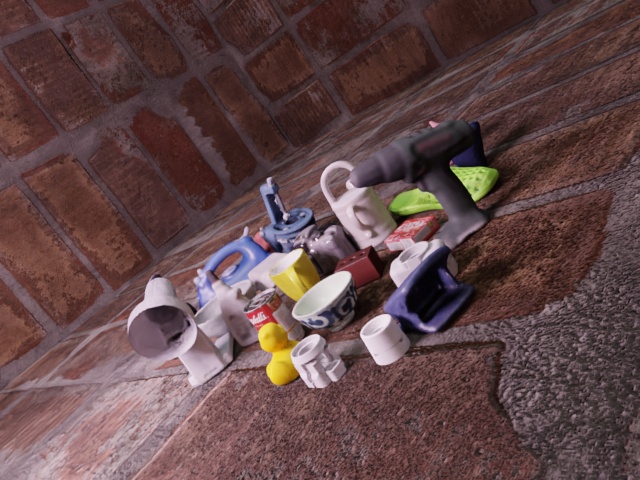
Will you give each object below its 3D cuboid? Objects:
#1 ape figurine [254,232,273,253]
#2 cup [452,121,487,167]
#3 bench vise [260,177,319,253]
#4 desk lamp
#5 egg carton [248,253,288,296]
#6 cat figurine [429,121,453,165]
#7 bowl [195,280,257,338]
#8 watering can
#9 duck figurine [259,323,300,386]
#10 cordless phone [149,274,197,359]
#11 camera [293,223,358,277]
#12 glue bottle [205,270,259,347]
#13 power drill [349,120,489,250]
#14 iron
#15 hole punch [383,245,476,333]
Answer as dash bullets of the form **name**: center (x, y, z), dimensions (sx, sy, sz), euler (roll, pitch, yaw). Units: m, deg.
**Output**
- **ape figurine**: center (-0.152, 0.016, 1.633), dimensions (0.076, 0.092, 0.078), euler (-25, 17, 31)
- **cup**: center (0.328, -0.198, 1.252), dimensions (0.118, 0.095, 0.091), euler (-42, 16, -29)
- **bench vise**: center (-0.110, -0.049, 1.489), dimensions (0.207, 0.220, 0.122), euler (-25, 17, 32)
- **desk lamp**: center (-0.272, 0.179, 1.114), dimensions (0.118, 0.214, 0.203), euler (-34, 14, 1)
- **egg carton**: center (-0.107, 0.082, 1.358), dimensions (0.107, 0.069, 0.150), euler (-40, 15, -20)
- **cat figurine**: center (0.311, -0.253, 1.423), dimensions (0.067, 0.118, 0.128), euler (-31, 15, 11)
- **bowl**: center (-0.201, 0.166, 1.283), dimensions (0.167, 0.075, 0.167), euler (-32, 14, 10)
- **watering can**: center (0.074, -0.084, 1.243), dimensions (0.101, 0.194, 0.172), euler (-35, 14, -3)
- **duck figurine**: center (-0.067, 0.176, 0.925), dimensions (0.077, 0.086, 0.104), euler (-31, 15, 13)
- **cordless phone**: center (-0.370, 0.181, 1.385), dimensions (0.094, 0.185, 0.147), euler (-31, 15, 11)
- **camera**: center (0.012, 0.005, 1.283), dimensions (0.142, 0.101, 0.137), euler (-24, 18, 36)
- **glue bottle**: center (-0.171, 0.129, 1.136), dimensions (0.078, 0.173, 0.037), euler (-29, 15, 21)
- **power drill**: center (0.188, -0.091, 0.979), dimensions (0.230, 0.208, 0.075), euler (-37, 15, -11)
- **iron**: center (-0.238, 0.088, 1.486), dimensions (0.259, 0.141, 0.118), euler (-39, 15, -17)
- **hole punch**: center (0.140, 0.069, 0.802), dimensions (0.109, 0.091, 0.100), euler (-41, 16, -26)
